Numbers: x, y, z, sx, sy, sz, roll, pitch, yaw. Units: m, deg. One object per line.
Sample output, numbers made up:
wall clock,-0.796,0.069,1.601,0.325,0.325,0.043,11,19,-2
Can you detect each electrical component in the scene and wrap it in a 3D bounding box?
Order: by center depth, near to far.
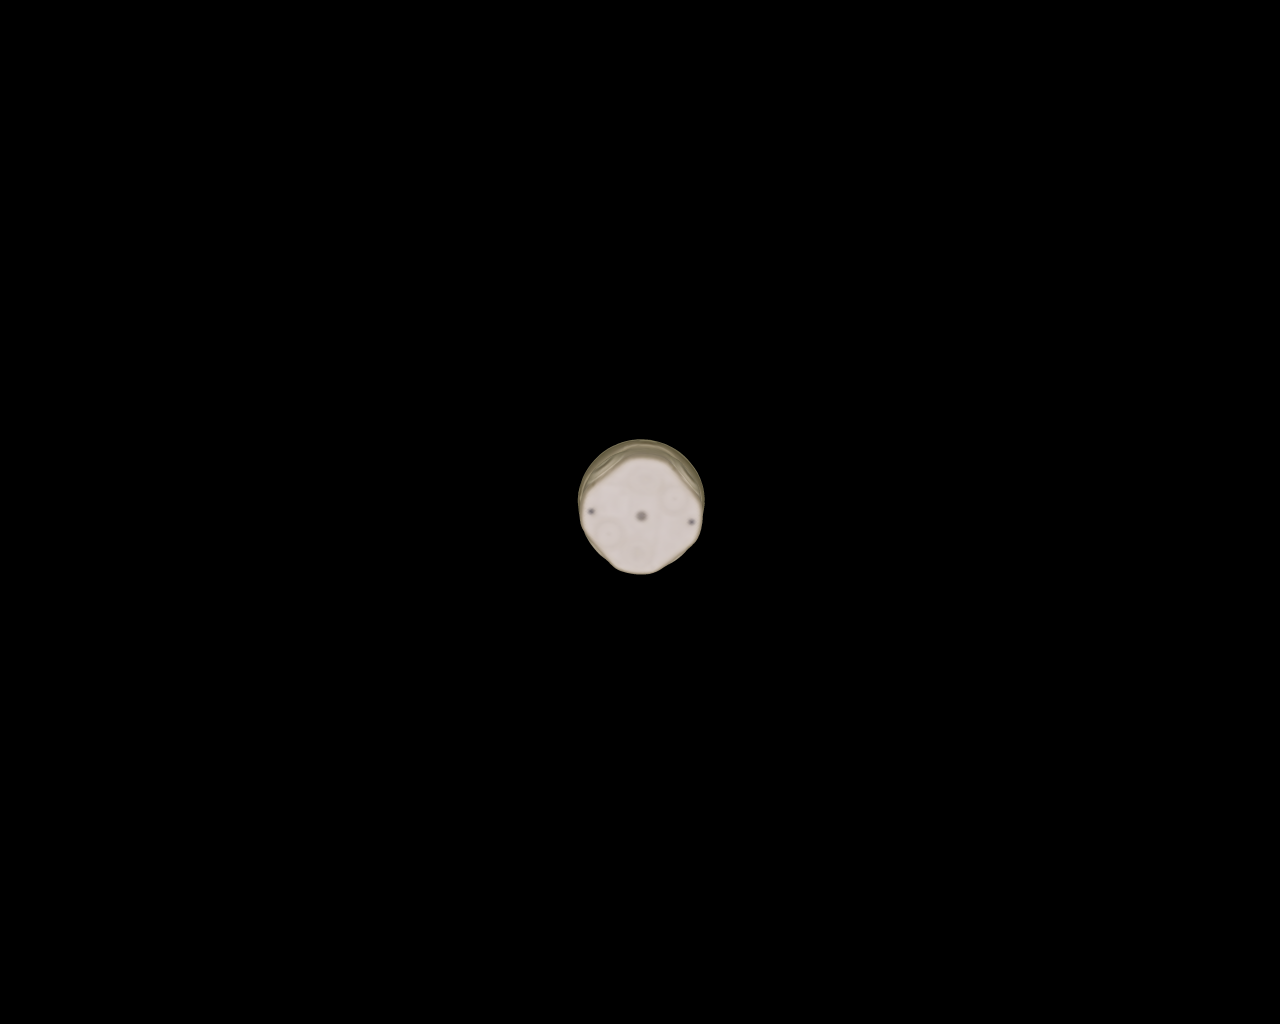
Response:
electrical component,0.001,-0.003,0.650,0.080,0.080,0.051,0,12,0
